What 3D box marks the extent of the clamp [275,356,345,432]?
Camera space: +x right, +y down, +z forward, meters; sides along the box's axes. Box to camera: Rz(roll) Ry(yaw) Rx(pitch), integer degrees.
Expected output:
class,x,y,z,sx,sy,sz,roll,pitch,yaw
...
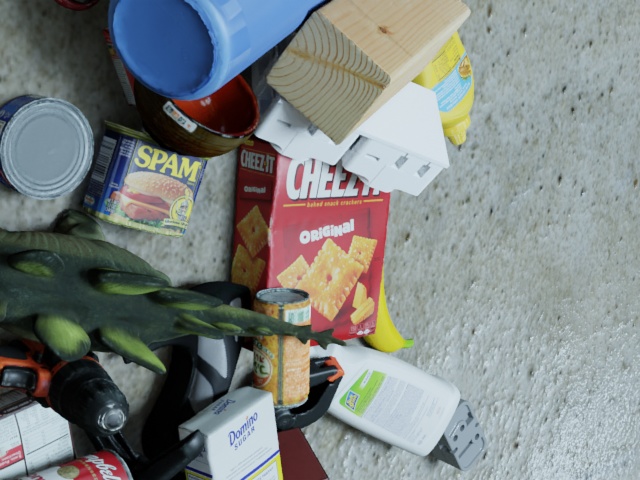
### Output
class,x,y,z,sx,sy,sz,roll,pitch,yaw
clamp,-0.053,0.179,1.109,0.171,0.039,0.120,-48,135,6

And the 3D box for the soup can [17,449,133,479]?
class,x,y,z,sx,sy,sz,roll,pitch,yaw
soup can,-0.220,0.228,0.923,0.102,0.069,0.068,-12,111,-43

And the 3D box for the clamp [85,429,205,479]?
class,x,y,z,sx,sy,sz,roll,pitch,yaw
clamp,-0.164,0.217,0.982,0.036,0.165,0.210,-40,136,-42

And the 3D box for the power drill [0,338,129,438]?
class,x,y,z,sx,sy,sz,roll,pitch,yaw
power drill,-0.259,0.109,0.840,0.187,0.185,0.057,12,94,-34

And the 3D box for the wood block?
class,x,y,z,sx,sy,sz,roll,pitch,yaw
wood block,0.050,-0.184,0.994,0.091,0.090,0.205,43,38,2

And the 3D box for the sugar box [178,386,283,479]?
class,x,y,z,sx,sy,sz,roll,pitch,yaw
sugar box,-0.078,0.235,1.004,0.093,0.048,0.176,-28,117,-47

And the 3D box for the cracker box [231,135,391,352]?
class,x,y,z,sx,sy,sz,roll,pitch,yaw
cracker box,-0.007,0.001,1.101,0.163,0.072,0.214,-5,106,-42

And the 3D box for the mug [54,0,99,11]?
class,x,y,z,sx,sy,sz,roll,pitch,yaw
mug,-0.185,-0.240,0.854,0.081,0.093,0.117,25,76,-49

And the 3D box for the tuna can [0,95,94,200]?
class,x,y,z,sx,sy,sz,roll,pitch,yaw
tuna can,-0.235,-0.078,0.895,0.085,0.034,0.086,-14,111,-39

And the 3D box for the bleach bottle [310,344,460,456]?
class,x,y,z,sx,sy,sz,roll,pitch,yaw
bleach bottle,0.054,0.163,1.214,0.250,0.068,0.102,34,82,-41

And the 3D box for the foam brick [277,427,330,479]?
class,x,y,z,sx,sy,sz,roll,pitch,yaw
foam brick,-0.031,0.239,1.086,0.051,0.078,0.053,-8,130,-26

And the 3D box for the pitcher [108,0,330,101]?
class,x,y,z,sx,sy,sz,roll,pitch,yaw
pitcher,-0.063,-0.220,0.879,0.242,0.145,0.149,-54,145,-47

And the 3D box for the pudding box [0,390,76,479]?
class,x,y,z,sx,sy,sz,roll,pitch,yaw
pudding box,-0.265,0.192,0.946,0.089,0.039,0.113,-22,118,-40

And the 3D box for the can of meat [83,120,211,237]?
class,x,y,z,sx,sy,sz,roll,pitch,yaw
can of meat,-0.156,-0.053,0.961,0.101,0.058,0.084,15,95,-43

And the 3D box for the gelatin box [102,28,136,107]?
class,x,y,z,sx,sy,sz,roll,pitch,yaw
gelatin box,-0.142,-0.169,0.957,0.089,0.030,0.073,-33,122,-31

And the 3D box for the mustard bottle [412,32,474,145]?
class,x,y,z,sx,sy,sz,roll,pitch,yaw
mustard bottle,0.126,-0.185,1.177,0.096,0.058,0.191,-50,130,-31

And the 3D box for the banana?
class,x,y,z,sx,sy,sz,roll,pitch,yaw
banana,0.063,0.057,1.211,0.069,0.037,0.198,-47,133,-46
